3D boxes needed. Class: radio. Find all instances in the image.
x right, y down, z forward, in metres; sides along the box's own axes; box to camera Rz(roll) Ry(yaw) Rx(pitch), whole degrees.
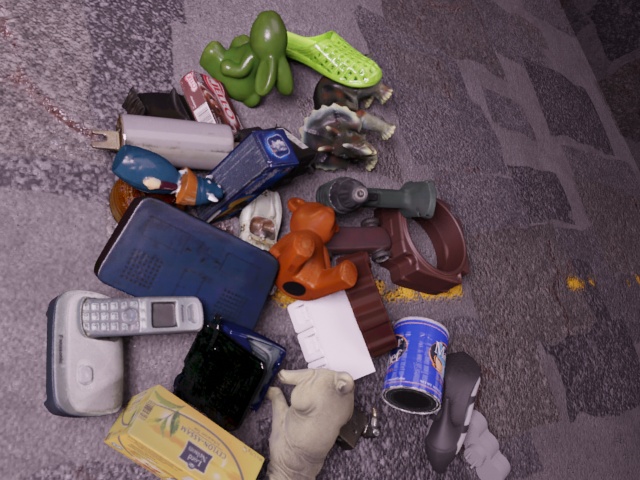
[{"bbox_3d":[-0.180,0.037,0.753,0.229,0.073,0.131,27,83,-27],"label":"radio"}]

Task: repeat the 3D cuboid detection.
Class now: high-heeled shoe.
[{"bbox_3d":[0.250,0.315,1.010,0.249,0.086,0.145,-27,122,-62],"label":"high-heeled shoe"}]

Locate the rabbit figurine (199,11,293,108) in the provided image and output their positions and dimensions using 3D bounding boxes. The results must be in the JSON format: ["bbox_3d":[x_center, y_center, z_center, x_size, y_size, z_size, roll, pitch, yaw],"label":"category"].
[{"bbox_3d":[-0.119,-0.328,0.974,0.121,0.170,0.159,-21,80,-44],"label":"rabbit figurine"}]

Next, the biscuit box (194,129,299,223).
[{"bbox_3d":[-0.120,-0.093,0.819,0.059,0.203,0.063,-18,80,-46],"label":"biscuit box"}]

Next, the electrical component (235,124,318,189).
[{"bbox_3d":[-0.089,-0.149,0.951,0.115,0.058,0.134,39,39,25],"label":"electrical component"}]

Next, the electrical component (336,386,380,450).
[{"bbox_3d":[0.048,0.286,0.860,0.102,0.045,0.078,49,44,-7],"label":"electrical component"}]

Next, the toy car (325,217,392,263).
[{"bbox_3d":[0.048,0.003,1.008,0.202,0.053,0.089,-2,65,-32],"label":"toy car"}]

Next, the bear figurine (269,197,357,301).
[{"bbox_3d":[-0.005,-0.001,0.863,0.120,0.132,0.196,35,47,-17],"label":"bear figurine"}]

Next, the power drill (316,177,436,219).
[{"bbox_3d":[0.103,-0.073,0.966,0.207,0.232,0.086,-5,94,-21],"label":"power drill"}]

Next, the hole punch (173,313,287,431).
[{"bbox_3d":[-0.119,0.175,0.728,0.116,0.142,0.092,30,13,18],"label":"hole punch"}]

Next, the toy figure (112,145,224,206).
[{"bbox_3d":[-0.209,-0.085,0.755,0.154,0.058,0.064,23,59,-34],"label":"toy figure"}]

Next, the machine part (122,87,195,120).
[{"bbox_3d":[-0.255,-0.213,0.885,0.139,0.039,0.084,-10,78,-54],"label":"machine part"}]

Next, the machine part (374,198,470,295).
[{"bbox_3d":[0.216,0.002,1.129,0.201,0.087,0.201,18,56,-33],"label":"machine part"}]

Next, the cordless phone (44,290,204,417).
[{"bbox_3d":[-0.232,0.135,0.655,0.184,0.088,0.146,0,66,-25],"label":"cordless phone"}]

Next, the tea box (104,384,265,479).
[{"bbox_3d":[-0.167,0.258,0.663,0.169,0.098,0.068,43,48,-16],"label":"tea box"}]

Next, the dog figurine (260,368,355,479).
[{"bbox_3d":[-0.016,0.285,0.728,0.121,0.172,0.191,18,49,-19],"label":"dog figurine"}]

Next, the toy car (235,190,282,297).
[{"bbox_3d":[-0.102,-0.001,0.887,0.073,0.056,0.202,18,56,-32],"label":"toy car"}]

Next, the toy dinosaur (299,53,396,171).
[{"bbox_3d":[0.049,-0.284,1.133,0.192,0.131,0.405,16,49,-26],"label":"toy dinosaur"}]

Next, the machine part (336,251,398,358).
[{"bbox_3d":[0.082,0.107,0.912,0.179,0.056,0.179,-21,91,-86],"label":"machine part"}]

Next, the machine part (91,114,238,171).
[{"bbox_3d":[-0.224,-0.150,0.834,0.243,0.079,0.079,-1,67,-27],"label":"machine part"}]
